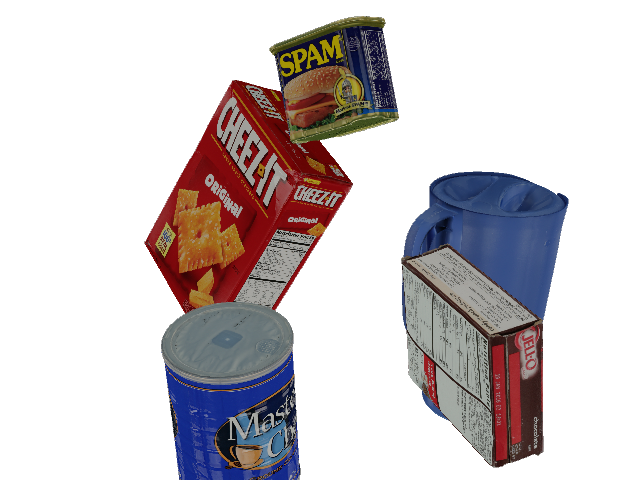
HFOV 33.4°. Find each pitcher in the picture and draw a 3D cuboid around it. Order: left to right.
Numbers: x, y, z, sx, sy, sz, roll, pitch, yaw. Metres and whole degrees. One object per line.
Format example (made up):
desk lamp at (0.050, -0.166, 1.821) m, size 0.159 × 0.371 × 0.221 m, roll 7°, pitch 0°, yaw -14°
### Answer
pitcher at (0.156, 0.062, 1.065) m, size 0.149 × 0.243 × 0.145 m, roll 6°, pitch 21°, yaw 7°

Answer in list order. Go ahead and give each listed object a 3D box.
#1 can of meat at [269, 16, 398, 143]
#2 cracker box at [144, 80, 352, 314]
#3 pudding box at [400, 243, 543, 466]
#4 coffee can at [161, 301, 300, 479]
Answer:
can of meat at (0.012, -0.132, 0.893) m, size 0.102 × 0.084 × 0.057 m, roll -12°, pitch -2°, yaw 40°
cracker box at (-0.080, -0.025, 1.062) m, size 0.071 × 0.214 × 0.164 m, roll 8°, pitch 34°, yaw -40°
pudding box at (0.089, 0.065, 0.633) m, size 0.039 × 0.090 × 0.114 m, roll -15°, pitch 27°, yaw -19°
coffee can at (-0.070, 0.135, 0.859) m, size 0.103 × 0.140 × 0.103 m, roll -2°, pitch 30°, yaw 1°
